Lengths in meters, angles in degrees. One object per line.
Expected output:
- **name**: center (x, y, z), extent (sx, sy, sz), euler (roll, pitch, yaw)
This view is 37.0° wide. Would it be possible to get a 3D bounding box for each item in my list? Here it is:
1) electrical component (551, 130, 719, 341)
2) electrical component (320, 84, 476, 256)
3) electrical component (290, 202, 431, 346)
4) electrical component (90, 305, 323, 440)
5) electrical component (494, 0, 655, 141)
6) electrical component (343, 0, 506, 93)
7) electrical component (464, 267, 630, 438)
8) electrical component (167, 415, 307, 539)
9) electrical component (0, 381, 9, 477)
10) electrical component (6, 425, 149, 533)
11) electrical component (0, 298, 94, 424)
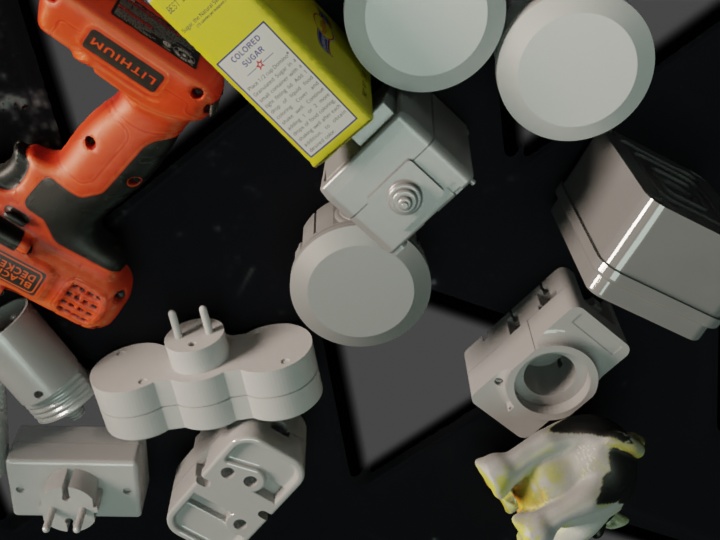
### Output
- **electrical component**: center (0.156, -0.021, 0.581), extent (0.078, 0.113, 0.057), euler (24, 114, -14)
- **electrical component**: center (0.017, -0.059, 0.567), extent (0.061, 0.096, 0.062), euler (41, 112, -17)
- **electrical component**: center (0.000, 0.000, 0.626), extent (0.080, 0.051, 0.080), euler (-1, 120, -1)
- **electrical component**: center (-0.097, 0.054, 0.655), extent (0.138, 0.052, 0.073), euler (-8, 120, 4)
- **electrical component**: center (0.109, -0.113, 0.563), extent (0.080, 0.051, 0.080), euler (0, 120, -1)
- **electrical component**: center (0.031, -0.135, 0.547), extent (0.080, 0.051, 0.080), euler (-2, 117, -3)
- **electrical component**: center (0.113, 0.053, 0.656), extent (0.050, 0.055, 0.089), euler (37, 113, -20)
- **electrical component**: center (-0.078, 0.127, 0.693), extent (0.054, 0.059, 0.095), euler (33, 114, -18)
- **electrical component**: center (-0.245, 0.092, 0.679), extent (0.043, 0.043, 0.081), euler (6, 119, -4)
- **electrical component**: center (-0.184, 0.141, 0.690), extent (0.083, 0.075, 0.047), euler (1, 120, -2)
- **electrical component**: center (-0.198, 0.061, 0.663), extent (0.043, 0.043, 0.081), euler (-26, 117, 13)
